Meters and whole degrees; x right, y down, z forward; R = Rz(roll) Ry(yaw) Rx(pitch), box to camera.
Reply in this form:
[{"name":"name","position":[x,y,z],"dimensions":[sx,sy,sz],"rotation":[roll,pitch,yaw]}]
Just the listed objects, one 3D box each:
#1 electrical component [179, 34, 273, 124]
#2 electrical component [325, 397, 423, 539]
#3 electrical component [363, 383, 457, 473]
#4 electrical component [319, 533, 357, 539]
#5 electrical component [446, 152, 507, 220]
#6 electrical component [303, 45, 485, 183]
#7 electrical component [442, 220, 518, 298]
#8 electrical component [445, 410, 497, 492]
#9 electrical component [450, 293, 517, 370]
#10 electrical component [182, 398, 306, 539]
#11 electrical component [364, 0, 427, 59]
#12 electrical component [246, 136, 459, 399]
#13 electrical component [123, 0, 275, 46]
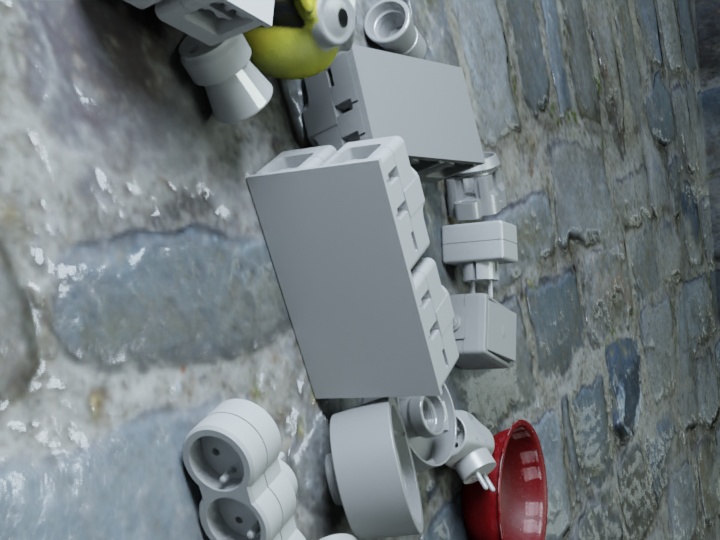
[{"name":"electrical component","position":[-0.089,-0.132,0.715],"dimensions":[0.055,0.045,0.045],"rotation":[60,36,-40]},{"name":"electrical component","position":[0.007,0.156,0.833],"dimensions":[0.108,0.060,0.108],"rotation":[-14,90,-83]},{"name":"electrical component","position":[0.039,0.131,0.936],"dimensions":[0.099,0.064,0.099],"rotation":[29,52,-46]},{"name":"electrical component","position":[-0.015,0.248,0.788],"dimensions":[0.077,0.044,0.079],"rotation":[-117,-143,-44]},{"name":"electrical component","position":[0.118,-0.089,1.111],"dimensions":[0.078,0.058,0.057],"rotation":[-37,121,-60]},{"name":"electrical component","position":[0.028,-0.123,0.887],"dimensions":[0.150,0.062,0.089],"rotation":[-2,76,-50]},{"name":"electrical component","position":[0.123,-0.008,1.096],"dimensions":[0.047,0.066,0.076],"rotation":[11,76,-63]},{"name":"electrical component","position":[0.105,0.178,1.032],"dimensions":[0.079,0.043,0.077],"rotation":[59,14,29]},{"name":"electrical component","position":[0.115,0.061,1.075],"dimensions":[0.096,0.061,0.061],"rotation":[31,59,-59]},{"name":"electrical component","position":[-0.066,0.147,0.709],"dimensions":[0.074,0.052,0.138],"rotation":[-42,123,-58]},{"name":"electrical component","position":[0.036,-0.213,0.984],"dimensions":[0.065,0.044,0.044],"rotation":[36,54,-63]},{"name":"electrical component","position":[0.000,0.000,0.805],"dimensions":[0.060,0.105,0.186],"rotation":[-50,130,-55]},{"name":"electrical component","position":[-0.104,-0.245,0.658],"dimensions":[0.105,0.060,0.186],"rotation":[21,67,-45]}]
